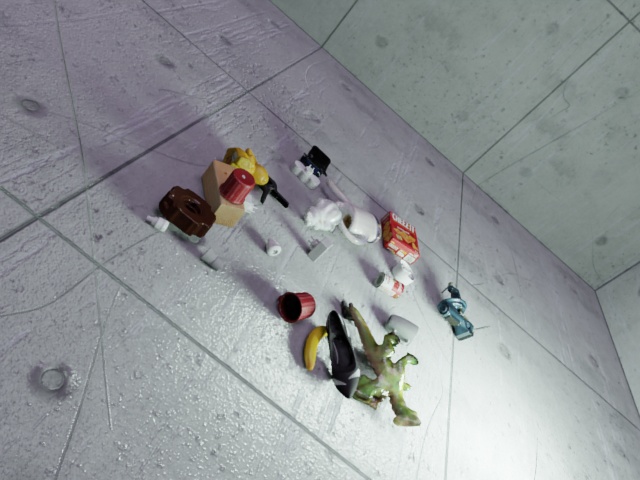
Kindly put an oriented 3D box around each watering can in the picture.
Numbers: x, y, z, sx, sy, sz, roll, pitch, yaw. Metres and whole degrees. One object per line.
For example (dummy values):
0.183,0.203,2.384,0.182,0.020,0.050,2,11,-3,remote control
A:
0.137,-0.109,2.143,0.223,0.102,0.356,21,38,-34,watering can

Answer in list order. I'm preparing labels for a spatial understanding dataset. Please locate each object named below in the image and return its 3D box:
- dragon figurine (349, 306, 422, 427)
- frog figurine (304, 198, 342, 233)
0.167,0.400,1.592,0.415,0.119,0.245,45,38,19,dragon figurine
0.006,-0.099,1.975,0.158,0.121,0.139,17,59,-55,frog figurine
